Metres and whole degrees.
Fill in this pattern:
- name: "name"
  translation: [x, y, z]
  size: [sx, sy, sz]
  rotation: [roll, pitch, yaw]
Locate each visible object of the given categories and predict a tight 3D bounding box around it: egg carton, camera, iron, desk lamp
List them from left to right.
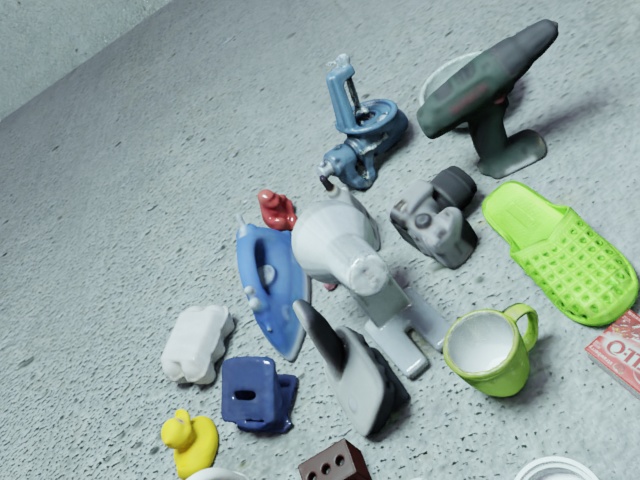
- name: "egg carton"
  translation: [-0.218, 0.186, 1.026]
  size: [0.107, 0.070, 0.150]
  rotation: [-7, 51, 33]
- name: "iron"
  translation: [-0.095, 0.071, 0.978]
  size: [0.118, 0.142, 0.258]
  rotation: [-28, 43, 14]
- name: "desk lamp"
  translation: [0.070, 0.058, 0.809]
  size: [0.118, 0.214, 0.202]
  rotation: [-43, 41, -2]
- name: "camera"
  translation: [0.188, -0.051, 0.900]
  size: [0.137, 0.101, 0.142]
  rotation: [-45, 41, -5]

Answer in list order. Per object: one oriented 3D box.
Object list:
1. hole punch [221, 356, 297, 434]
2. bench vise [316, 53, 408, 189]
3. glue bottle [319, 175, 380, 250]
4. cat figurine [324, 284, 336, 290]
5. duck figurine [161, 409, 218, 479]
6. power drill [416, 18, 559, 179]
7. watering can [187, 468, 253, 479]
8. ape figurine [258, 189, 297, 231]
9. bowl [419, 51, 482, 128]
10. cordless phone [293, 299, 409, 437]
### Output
- name: "hole punch"
  translation: [-0.100, 0.237, 0.875]
  size: [0.108, 0.091, 0.101]
  rotation: [-10, 50, 31]
- name: "bench vise"
  translation: [0.063, -0.211, 1.042]
  size: [0.121, 0.220, 0.207]
  rotation: [4, 58, 39]
- name: "glue bottle"
  translation: [0.046, -0.051, 0.953]
  size: [0.037, 0.174, 0.078]
  rotation: [-23, 44, 20]
- name: "cat figurine"
  translation: [0.009, 0.003, 0.975]
  size: [0.067, 0.118, 0.127]
  rotation: [-22, 45, 21]
- name: "duck figurine"
  translation: [-0.213, 0.316, 0.896]
  size: [0.077, 0.086, 0.104]
  rotation: [-20, 45, 22]
- name: "power drill"
  translation: [0.274, -0.201, 0.883]
  size: [0.229, 0.209, 0.075]
  rotation: [-27, 43, 15]
- name: "watering can"
  translation: [-0.104, 0.344, 0.707]
  size: [0.172, 0.195, 0.101]
  rotation: [1, 56, 38]
- name: "ape figurine"
  translation: [-0.089, -0.063, 1.127]
  size: [0.075, 0.092, 0.078]
  rotation: [1, 56, 38]
- name: "bowl"
  translation: [0.270, -0.259, 1.039]
  size: [0.167, 0.075, 0.167]
  rotation: [-20, 45, 22]
- name: "cordless phone"
  translation: [0.027, 0.166, 0.769]
  size: [0.094, 0.186, 0.147]
  rotation: [-42, 41, -1]
